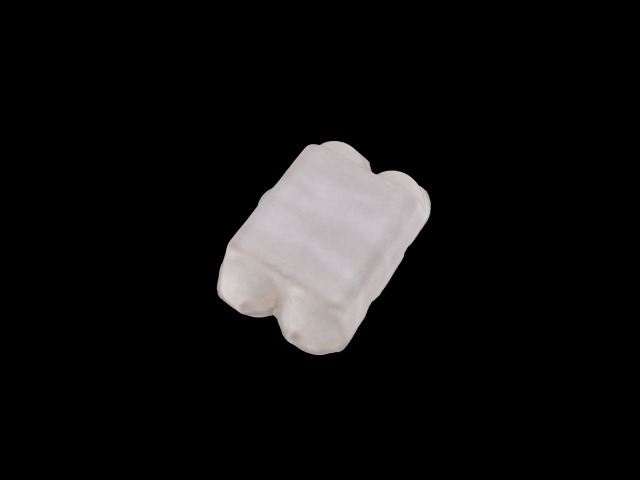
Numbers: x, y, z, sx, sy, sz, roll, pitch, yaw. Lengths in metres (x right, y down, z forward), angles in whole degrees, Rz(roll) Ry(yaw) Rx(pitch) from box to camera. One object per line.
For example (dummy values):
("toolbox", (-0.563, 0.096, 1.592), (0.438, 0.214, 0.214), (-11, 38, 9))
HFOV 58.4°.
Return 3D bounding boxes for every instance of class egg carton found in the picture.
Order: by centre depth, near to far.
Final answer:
("egg carton", (0.004, 0.001, 0.400), (0.107, 0.069, 0.150), (29, 66, 14))
